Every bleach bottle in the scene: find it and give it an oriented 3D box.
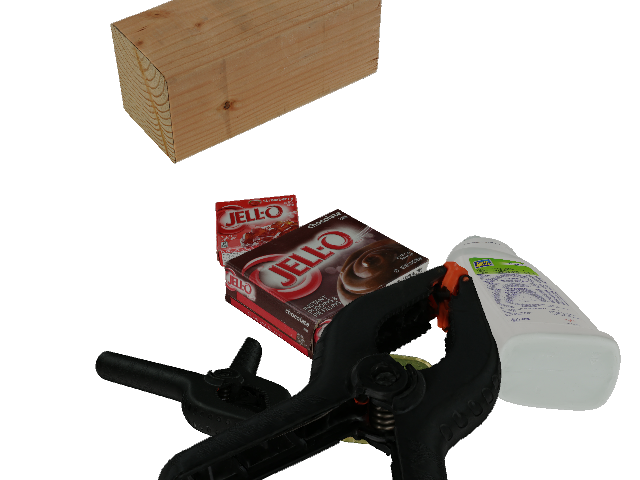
[{"bbox_3d":[0.169,0.055,0.931,0.102,0.068,0.251,5,21,-7],"label":"bleach bottle"}]

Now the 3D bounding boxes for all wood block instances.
[{"bbox_3d":[-0.058,-0.159,0.892,0.205,0.091,0.090,-27,53,-24],"label":"wood block"}]

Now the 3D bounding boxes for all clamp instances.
[{"bbox_3d":[0.031,0.074,0.427,0.120,0.039,0.171,30,51,21],"label":"clamp"},{"bbox_3d":[-0.079,0.130,0.934,0.164,0.036,0.210,-6,18,-37],"label":"clamp"}]

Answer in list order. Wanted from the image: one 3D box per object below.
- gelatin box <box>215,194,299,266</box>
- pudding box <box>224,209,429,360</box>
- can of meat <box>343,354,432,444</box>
[{"bbox_3d":[-0.067,-0.011,1.137,0.089,0.073,0.030,-5,-43,-2],"label":"gelatin box"},{"bbox_3d":[0.004,0.027,0.732,0.090,0.039,0.113,31,40,35],"label":"pudding box"},{"bbox_3d":[0.063,0.169,1.134,0.102,0.084,0.057,8,21,-9],"label":"can of meat"}]
